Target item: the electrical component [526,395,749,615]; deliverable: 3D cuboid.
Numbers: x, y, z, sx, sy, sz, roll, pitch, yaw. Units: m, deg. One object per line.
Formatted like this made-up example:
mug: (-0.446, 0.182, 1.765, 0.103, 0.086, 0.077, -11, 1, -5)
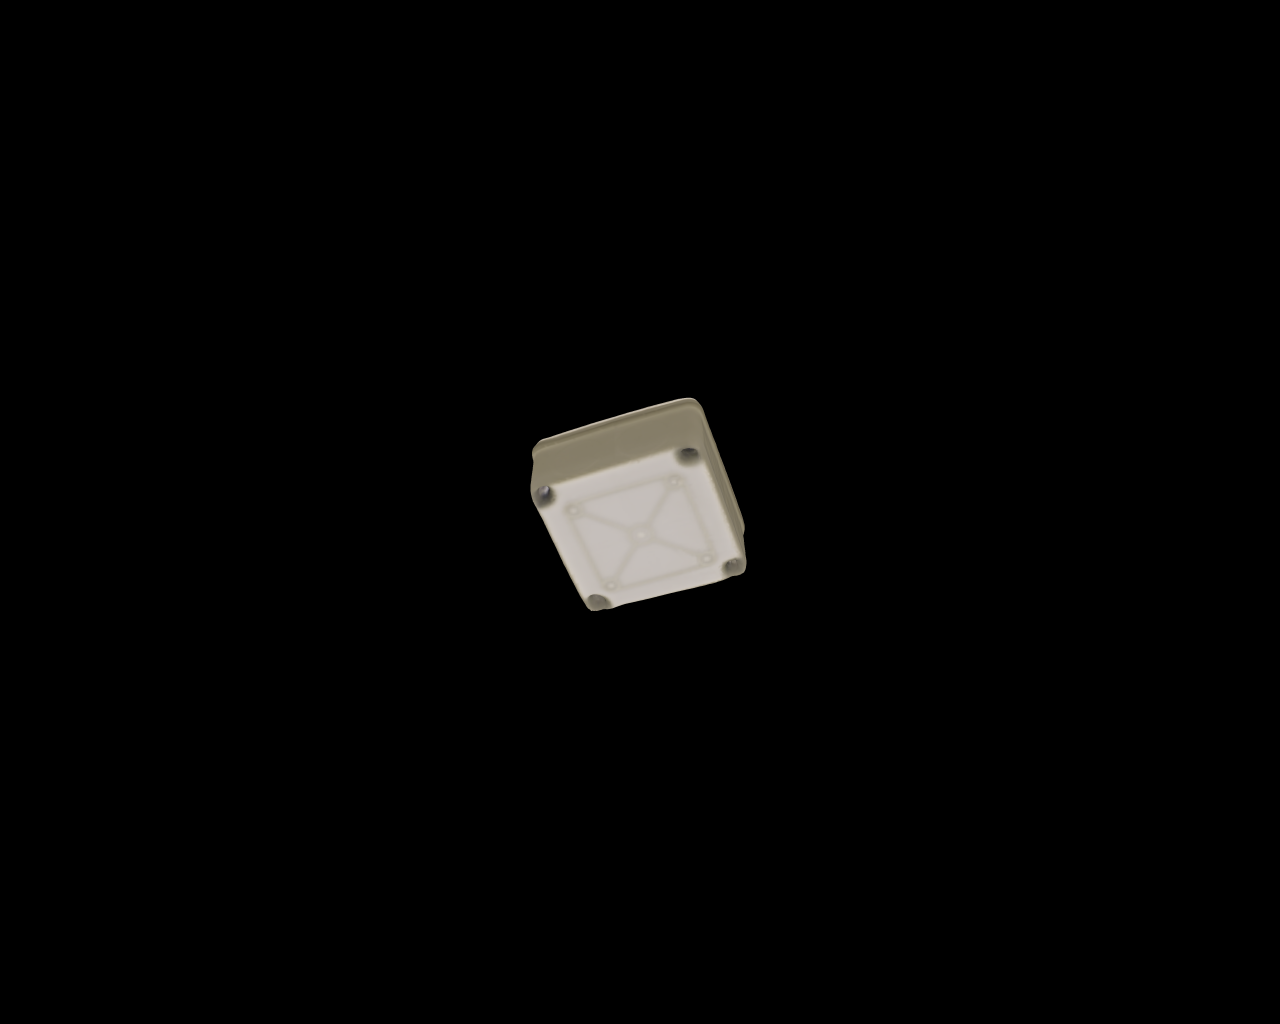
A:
electrical component: (0.001, -0.003, 0.650, 0.109, 0.108, 0.056, -15, 36, 11)
